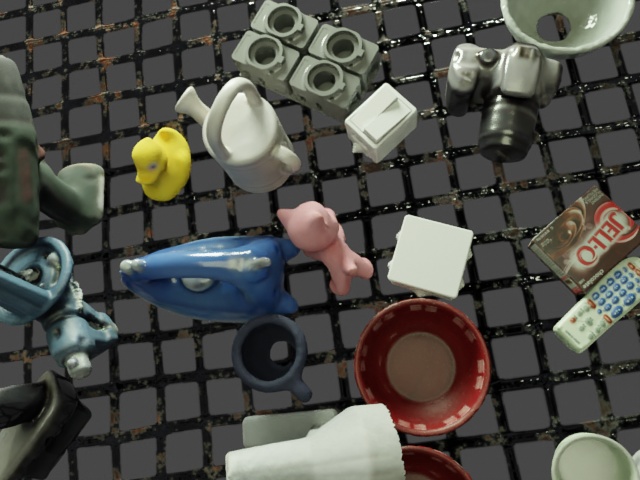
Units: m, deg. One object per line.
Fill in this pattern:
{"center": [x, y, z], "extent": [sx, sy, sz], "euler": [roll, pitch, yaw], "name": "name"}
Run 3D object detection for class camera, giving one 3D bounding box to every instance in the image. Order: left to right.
{"center": [0.233, -0.179, 0.746], "extent": [0.143, 0.101, 0.137], "euler": [11, 78, 11], "name": "camera"}

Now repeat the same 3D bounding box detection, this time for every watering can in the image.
{"center": [-0.106, -0.138, 0.735], "extent": [0.172, 0.194, 0.101], "euler": [7, 78, 10], "name": "watering can"}

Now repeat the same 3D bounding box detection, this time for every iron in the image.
{"center": [-0.159, 0.042, 0.727], "extent": [0.258, 0.141, 0.119], "euler": [-2, 76, 8], "name": "iron"}

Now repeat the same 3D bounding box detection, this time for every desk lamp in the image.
{"center": [-0.008, 0.244, 0.619], "extent": [0.203, 0.214, 0.118], "euler": [-7, 75, 6], "name": "desk lamp"}

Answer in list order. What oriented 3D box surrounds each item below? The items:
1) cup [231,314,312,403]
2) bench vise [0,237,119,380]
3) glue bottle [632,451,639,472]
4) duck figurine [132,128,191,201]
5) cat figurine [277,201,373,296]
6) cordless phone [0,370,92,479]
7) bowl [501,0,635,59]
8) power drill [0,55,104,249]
{"center": [-0.045, 0.151, 0.708], "extent": [0.092, 0.095, 0.117], "euler": [-43, 75, -3], "name": "cup"}
{"center": [-0.344, 0.068, 0.706], "extent": [0.207, 0.220, 0.121], "euler": [36, 84, 15], "name": "bench vise"}
{"center": [0.354, 0.262, 0.585], "extent": [0.037, 0.173, 0.078], "euler": [37, 84, 15], "name": "glue bottle"}
{"center": [-0.229, -0.115, 0.803], "extent": [0.077, 0.086, 0.104], "euler": [10, 78, 10], "name": "duck figurine"}
{"center": [0.007, 0.003, 0.725], "extent": [0.067, 0.118, 0.127], "euler": [-40, 74, -3], "name": "cat figurine"}
{"center": [-0.381, 0.232, 0.689], "extent": [0.094, 0.185, 0.148], "euler": [29, 82, 14], "name": "cordless phone"}
{"center": [0.327, -0.310, 0.777], "extent": [0.167, 0.075, 0.167], "euler": [-2, 76, 8], "name": "bowl"}
{"center": [-0.370, -0.092, 0.754], "extent": [0.075, 0.208, 0.229], "euler": [-6, 76, 7], "name": "power drill"}
